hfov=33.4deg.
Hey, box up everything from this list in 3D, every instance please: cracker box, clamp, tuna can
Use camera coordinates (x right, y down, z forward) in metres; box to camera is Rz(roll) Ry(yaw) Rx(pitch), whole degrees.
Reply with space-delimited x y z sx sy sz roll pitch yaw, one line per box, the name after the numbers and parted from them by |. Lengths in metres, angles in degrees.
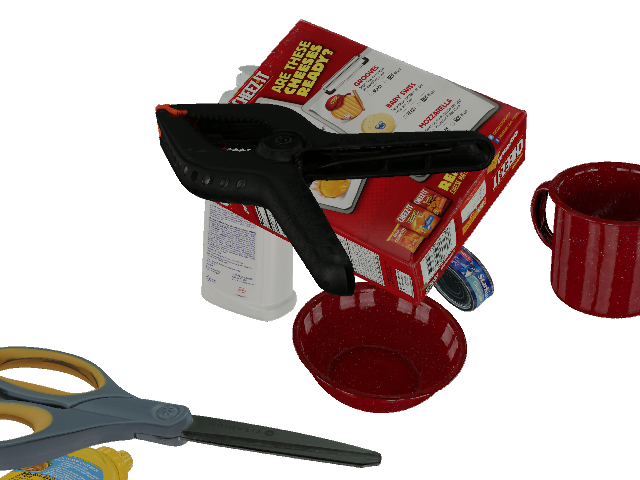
0.029 -0.065 0.839 0.214 0.164 0.072 26 -25 25 | cracker box
-0.011 -0.048 0.647 0.210 0.036 0.164 26 44 35 | clamp
0.167 0.044 1.291 0.033 0.086 0.086 -39 14 -18 | tuna can

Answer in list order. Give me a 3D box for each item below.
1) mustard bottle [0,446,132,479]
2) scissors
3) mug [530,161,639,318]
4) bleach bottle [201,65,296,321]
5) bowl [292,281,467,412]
-0.217 0.210 0.853 0.096 0.058 0.191 7 15 28 | mustard bottle
-0.084 0.087 0.465 0.202 0.016 0.096 14 27 26 | scissors
0.197 -0.003 0.757 0.093 0.081 0.117 -27 38 -35 | mug
-0.068 -0.050 1.085 0.103 0.251 0.068 17 25 26 | bleach bottle
0.053 0.109 0.996 0.162 0.055 0.162 3 37 -3 | bowl
